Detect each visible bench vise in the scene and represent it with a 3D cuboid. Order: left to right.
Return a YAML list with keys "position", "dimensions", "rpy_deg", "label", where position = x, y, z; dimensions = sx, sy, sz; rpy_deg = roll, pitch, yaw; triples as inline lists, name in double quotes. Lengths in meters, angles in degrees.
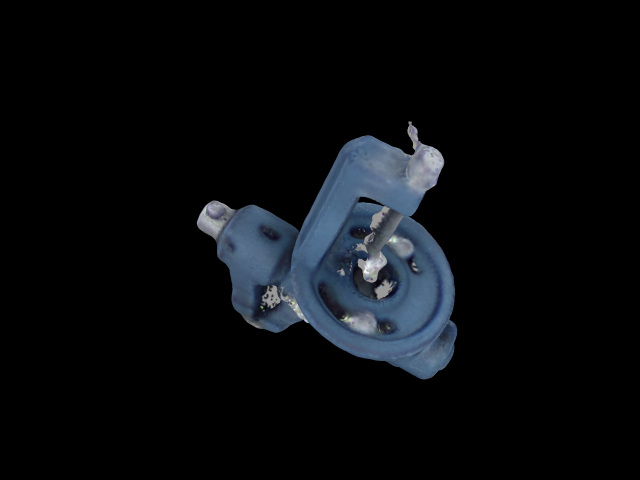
- position: [0.002, 0.011, 0.393]
  dimensions: [0.207, 0.220, 0.121]
  rpy_deg: [6, 53, 5]
  label: "bench vise"
